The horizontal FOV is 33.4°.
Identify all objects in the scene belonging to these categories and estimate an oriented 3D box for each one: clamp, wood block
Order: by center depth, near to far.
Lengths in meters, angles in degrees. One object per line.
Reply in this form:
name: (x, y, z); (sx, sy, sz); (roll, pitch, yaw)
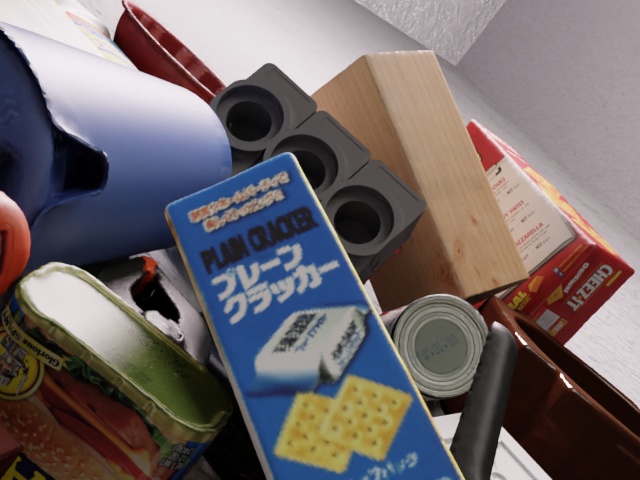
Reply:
clamp: (0.043, 0.142, 0.528); (0.036, 0.164, 0.210); (78, -1, -51)
clamp: (-0.097, 0.057, 0.551); (0.120, 0.039, 0.172); (33, 13, -35)
wood block: (0.075, -0.041, 0.868); (0.090, 0.091, 0.206); (-12, 76, -44)

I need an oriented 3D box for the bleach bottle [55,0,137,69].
bleach bottle: (-0.194, -0.141, 0.845); (0.102, 0.068, 0.251); (26, 17, -40)

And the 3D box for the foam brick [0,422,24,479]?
foam brick: (-0.155, 0.069, 0.367); (0.078, 0.053, 0.051); (42, 17, 11)

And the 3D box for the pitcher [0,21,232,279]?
pitcher: (-0.152, -0.047, 0.587); (0.149, 0.145, 0.242); (53, 15, 10)

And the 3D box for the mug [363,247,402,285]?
mug: (-0.005, 0.001, 0.813); (0.093, 0.082, 0.117); (15, 28, -52)

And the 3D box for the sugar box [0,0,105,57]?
sugar box: (-0.217, -0.125, 0.644); (0.093, 0.048, 0.175); (47, 25, 22)

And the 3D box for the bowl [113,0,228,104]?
bowl: (-0.132, -0.141, 0.954); (0.162, 0.055, 0.162); (44, 8, -8)

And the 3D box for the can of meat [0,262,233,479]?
can of meat: (-0.097, 0.071, 0.426); (0.102, 0.084, 0.057); (38, 17, 2)

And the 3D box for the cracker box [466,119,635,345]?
cracker box: (0.153, 0.016, 0.958); (0.072, 0.164, 0.214); (28, 19, -37)

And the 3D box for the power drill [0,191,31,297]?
power drill: (-0.227, -0.017, 0.381); (0.185, 0.057, 0.187); (15, 10, 34)

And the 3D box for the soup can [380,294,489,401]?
soup can: (0.068, 0.075, 0.715); (0.068, 0.068, 0.102); (37, -14, -2)
